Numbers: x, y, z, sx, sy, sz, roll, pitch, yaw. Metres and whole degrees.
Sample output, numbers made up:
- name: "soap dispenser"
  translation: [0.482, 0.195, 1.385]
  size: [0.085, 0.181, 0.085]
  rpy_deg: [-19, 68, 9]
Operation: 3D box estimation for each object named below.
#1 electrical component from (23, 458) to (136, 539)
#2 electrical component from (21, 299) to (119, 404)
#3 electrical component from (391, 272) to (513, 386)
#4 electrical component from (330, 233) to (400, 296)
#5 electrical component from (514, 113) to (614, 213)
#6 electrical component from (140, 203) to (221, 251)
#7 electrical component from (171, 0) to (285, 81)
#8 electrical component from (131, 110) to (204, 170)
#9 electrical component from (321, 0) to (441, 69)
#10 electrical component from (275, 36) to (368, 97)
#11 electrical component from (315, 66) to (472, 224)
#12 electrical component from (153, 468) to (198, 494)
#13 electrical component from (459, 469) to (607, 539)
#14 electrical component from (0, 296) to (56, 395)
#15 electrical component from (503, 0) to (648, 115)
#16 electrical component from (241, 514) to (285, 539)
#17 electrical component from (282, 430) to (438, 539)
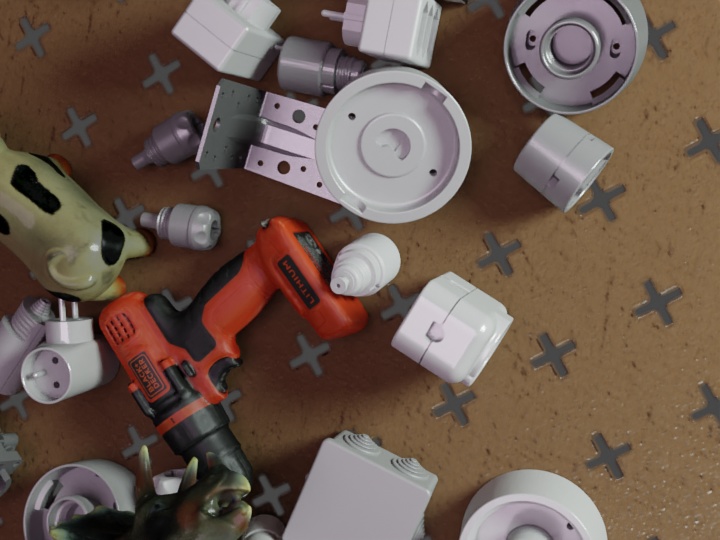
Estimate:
- name: "electrical component"
  translation: [-0.220, 0.203, 0.873]
  size: [0.099, 0.064, 0.099]
  rpy_deg: [-3, 81, 19]
- name: "electrical component"
  translation: [-0.227, 0.059, 0.843]
  size: [0.044, 0.077, 0.079]
  rpy_deg: [-1, 94, 15]
- name: "electrical component"
  translation: [0.067, 0.041, 0.753]
  size: [0.059, 0.095, 0.053]
  rpy_deg: [33, 102, 10]
- name: "electrical component"
  translation: [0.000, 0.000, 0.780]
  size: [0.040, 0.078, 0.040]
  rpy_deg: [7, 109, 22]
- name: "electrical component"
  translation: [0.140, -0.075, 0.745]
  size: [0.047, 0.055, 0.055]
  rpy_deg: [39, 103, 12]
- name: "electrical component"
  translation: [-0.141, -0.035, 0.834]
  size: [0.061, 0.035, 0.035]
  rpy_deg: [9, 97, 17]
- name: "electrical component"
  translation: [-0.083, -0.184, 0.780]
  size: [0.047, 0.083, 0.075]
  rpy_deg: [40, 103, 8]
- name: "electrical component"
  translation: [-0.150, -0.096, 0.831]
  size: [0.061, 0.035, 0.035]
  rpy_deg: [-27, 87, 18]
- name: "electrical component"
  translation: [0.011, -0.175, 0.765]
  size: [0.077, 0.066, 0.047]
  rpy_deg: [13, 98, 14]
- name: "electrical component"
  translation: [-0.024, -0.147, 0.790]
  size: [0.078, 0.040, 0.040]
  rpy_deg: [13, 98, 13]
- name: "electrical component"
  translation: [0.023, -0.093, 0.766]
  size: [0.108, 0.060, 0.108]
  rpy_deg: [1, 111, 1]
- name: "electrical component"
  translation: [-0.141, 0.190, 0.848]
  size: [0.043, 0.043, 0.062]
  rpy_deg: [-4, 95, 15]
- name: "electrical component"
  translation: [0.121, 0.203, 0.770]
  size: [0.108, 0.060, 0.108]
  rpy_deg: [1, 95, 15]
- name: "electrical component"
  translation: [-0.275, 0.057, 0.873]
  size: [0.043, 0.043, 0.081]
  rpy_deg: [38, 102, 9]
- name: "electrical component"
  translation: [0.148, -0.158, 0.743]
  size: [0.099, 0.064, 0.099]
  rpy_deg: [5, 110, 15]
- name: "electrical component"
  translation: [-0.075, 0.215, 0.821]
  size: [0.044, 0.065, 0.044]
  rpy_deg: [0, 103, -1]
- name: "electrical component"
  translation: [0.002, 0.178, 0.806]
  size: [0.100, 0.048, 0.099]
  rpy_deg: [25, 101, 12]
